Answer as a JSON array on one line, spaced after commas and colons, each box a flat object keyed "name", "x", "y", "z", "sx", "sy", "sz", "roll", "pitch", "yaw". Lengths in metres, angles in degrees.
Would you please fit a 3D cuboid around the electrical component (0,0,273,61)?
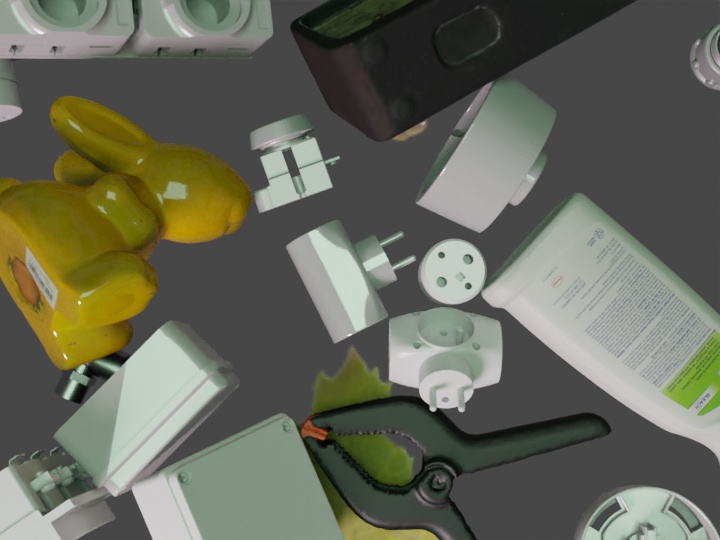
[{"name": "electrical component", "x": -0.158, "y": -0.202, "z": 0.727, "sx": 0.186, "sy": 0.060, "sz": 0.105, "roll": -5, "pitch": 86, "yaw": -25}]

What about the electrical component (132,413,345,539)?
[{"name": "electrical component", "x": -0.078, "y": 0.166, "z": 0.715, "sx": 0.109, "sy": 0.056, "sz": 0.108, "roll": -21, "pitch": 86, "yaw": -44}]

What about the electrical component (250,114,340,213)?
[{"name": "electrical component", "x": -0.049, "y": -0.077, "z": 0.762, "sx": 0.066, "sy": 0.048, "sz": 0.055, "roll": -20, "pitch": 94, "yaw": -2}]

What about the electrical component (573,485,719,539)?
[{"name": "electrical component", "x": 0.195, "y": 0.197, "z": 0.735, "sx": 0.099, "sy": 0.064, "sz": 0.099, "roll": 0, "pitch": 87, "yaw": 0}]

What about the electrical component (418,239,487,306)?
[{"name": "electrical component", "x": 0.064, "y": 0.002, "z": 0.752, "sx": 0.045, "sy": 0.055, "sz": 0.045, "roll": 0, "pitch": 86, "yaw": 0}]

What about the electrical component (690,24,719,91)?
[{"name": "electrical component", "x": 0.264, "y": -0.155, "z": 0.757, "sx": 0.048, "sy": 0.062, "sz": 0.048, "roll": 0, "pitch": 86, "yaw": 0}]

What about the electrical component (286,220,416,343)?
[{"name": "electrical component", "x": 0.000, "y": 0.000, "z": 0.758, "sx": 0.079, "sy": 0.043, "sz": 0.077, "roll": -27, "pitch": 87, "yaw": -2}]

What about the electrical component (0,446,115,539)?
[{"name": "electrical component", "x": -0.212, "y": 0.158, "z": 0.710, "sx": 0.079, "sy": 0.121, "sz": 0.063, "roll": -34, "pitch": 84, "yaw": -2}]

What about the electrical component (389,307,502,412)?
[{"name": "electrical component", "x": 0.059, "y": 0.067, "z": 0.740, "sx": 0.077, "sy": 0.079, "sz": 0.044, "roll": 1, "pitch": 129, "yaw": 0}]

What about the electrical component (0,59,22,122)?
[{"name": "electrical component", "x": -0.308, "y": -0.102, "z": 0.761, "sx": 0.138, "sy": 0.052, "sz": 0.073, "roll": -12, "pitch": 87, "yaw": 0}]

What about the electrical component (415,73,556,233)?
[{"name": "electrical component", "x": 0.092, "y": -0.076, "z": 0.733, "sx": 0.060, "sy": 0.108, "sz": 0.108, "roll": 31, "pitch": 87, "yaw": -4}]

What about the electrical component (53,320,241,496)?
[{"name": "electrical component", "x": -0.142, "y": 0.094, "z": 0.736, "sx": 0.057, "sy": 0.078, "sz": 0.113, "roll": 44, "pitch": 88, "yaw": 5}]
